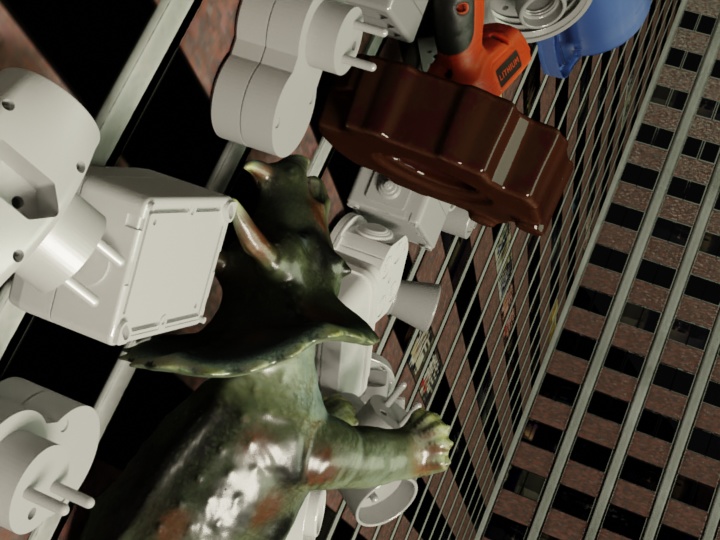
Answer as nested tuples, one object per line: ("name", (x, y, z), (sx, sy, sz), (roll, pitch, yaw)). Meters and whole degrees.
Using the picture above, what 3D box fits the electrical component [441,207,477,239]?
("electrical component", (0.077, -0.054, 0.995), (0.044, 0.065, 0.044), (19, 90, -75))

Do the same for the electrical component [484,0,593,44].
("electrical component", (0.145, -0.238, 0.904), (0.108, 0.108, 0.060), (81, -4, -59))

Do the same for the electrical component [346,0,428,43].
("electrical component", (0.018, -0.192, 0.672), (0.066, 0.047, 0.076), (21, 89, -73))

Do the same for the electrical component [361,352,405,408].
("electrical component", (0.000, 0.107, 0.925), (0.058, 0.078, 0.057), (91, 5, -46))

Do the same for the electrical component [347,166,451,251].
("electrical component", (0.034, -0.062, 0.850), (0.096, 0.062, 0.061), (46, 64, -72))

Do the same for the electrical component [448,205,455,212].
("electrical component", (0.059, -0.078, 0.926), (0.066, 0.055, 0.048), (47, 63, -72))

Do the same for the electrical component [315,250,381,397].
("electrical component", (-0.034, 0.042, 0.722), (0.057, 0.078, 0.113), (-50, 154, -45))

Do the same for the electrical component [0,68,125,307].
("electrical component", (-0.120, -0.018, 0.389), (0.079, 0.043, 0.077), (44, 60, -30))

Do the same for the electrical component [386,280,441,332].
("electrical component", (0.033, 0.024, 0.942), (0.044, 0.065, 0.044), (-162, -90, -87))

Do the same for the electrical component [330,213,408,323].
("electrical component", (0.000, 0.000, 0.830), (0.080, 0.051, 0.080), (19, 90, -74))

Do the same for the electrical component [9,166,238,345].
("electrical component", (-0.101, -0.011, 0.469), (0.096, 0.061, 0.061), (-12, 120, -71))

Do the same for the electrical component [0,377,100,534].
("electrical component", (-0.140, 0.079, 0.421), (0.138, 0.074, 0.052), (14, 95, -74))

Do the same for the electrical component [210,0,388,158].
("electrical component", (-0.022, -0.126, 0.571), (0.052, 0.074, 0.138), (9, 100, -74))

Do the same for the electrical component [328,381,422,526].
("electrical component", (0.010, 0.106, 0.677), (0.044, 0.077, 0.079), (20, 114, -44))

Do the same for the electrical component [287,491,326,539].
("electrical component", (-0.063, 0.191, 0.868), (0.099, 0.064, 0.099), (8, 90, -83))
